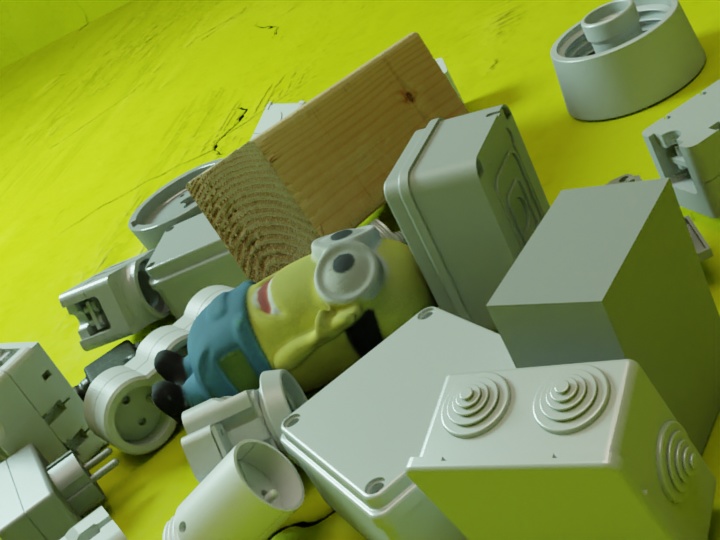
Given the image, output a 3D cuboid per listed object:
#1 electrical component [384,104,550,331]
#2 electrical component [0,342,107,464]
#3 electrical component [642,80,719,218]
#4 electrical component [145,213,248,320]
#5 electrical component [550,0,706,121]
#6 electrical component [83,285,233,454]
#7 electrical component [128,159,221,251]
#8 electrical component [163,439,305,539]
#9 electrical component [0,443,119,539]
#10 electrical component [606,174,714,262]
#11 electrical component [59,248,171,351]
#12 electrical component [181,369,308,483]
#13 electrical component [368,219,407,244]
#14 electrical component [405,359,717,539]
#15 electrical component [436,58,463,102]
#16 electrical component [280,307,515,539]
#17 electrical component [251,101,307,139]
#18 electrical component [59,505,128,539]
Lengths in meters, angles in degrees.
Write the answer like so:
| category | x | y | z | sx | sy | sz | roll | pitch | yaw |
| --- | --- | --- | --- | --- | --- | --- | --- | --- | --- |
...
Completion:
| category | x | y | z | sx | sy | sz | roll | pitch | yaw |
| --- | --- | --- | --- | --- | --- | --- | --- | --- | --- |
| electrical component | 0.068 | -0.027 | 0.613 | 0.057 | 0.113 | 0.078 | -11 | 30 | 30 |
| electrical component | -0.261 | 0.105 | 0.753 | 0.150 | 0.089 | 0.061 | -5 | 34 | 43 |
| electrical component | 0.216 | -0.073 | 0.606 | 0.089 | 0.055 | 0.050 | -34 | 24 | -8 |
| electrical component | -0.103 | -0.012 | 0.843 | 0.113 | 0.057 | 0.078 | -22 | 26 | 18 |
| electrical component | 0.195 | -0.166 | 0.802 | 0.108 | 0.060 | 0.108 | -24 | 25 | 12 |
| electrical component | -0.129 | 0.063 | 0.733 | 0.138 | 0.052 | 0.074 | -42 | 27 | -23 |
| electrical component | -0.140 | -0.042 | 0.938 | 0.108 | 0.060 | 0.108 | -25 | 25 | 12 |
| electrical component | -0.070 | 0.127 | 0.540 | 0.081 | 0.043 | 0.043 | -47 | 18 | 22 |
| electrical component | -0.181 | 0.136 | 0.657 | 0.076 | 0.047 | 0.083 | -36 | 25 | -14 |
| electrical component | 0.137 | -0.012 | 0.568 | 0.081 | 0.063 | 0.042 | -25 | 23 | 11 |
| electrical component | -0.185 | 0.021 | 0.855 | 0.056 | 0.050 | 0.089 | -20 | 10 | 21 |
| electrical component | -0.057 | 0.089 | 0.588 | 0.057 | 0.058 | 0.078 | -26 | -8 | 7 |
| electrical component | 0.000 | 0.000 | 0.721 | 0.081 | 0.043 | 0.043 | -37 | 25 | -15 |
| electrical component | 0.080 | 0.079 | 0.414 | 0.100 | 0.099 | 0.048 | -9 | 44 | 38 |
| electrical component | 0.041 | -0.142 | 0.934 | 0.089 | 0.055 | 0.050 | -26 | 25 | 9 |
| electrical component | 0.033 | 0.079 | 0.516 | 0.109 | 0.056 | 0.109 | -37 | 25 | -16 |
| electrical component | -0.040 | -0.092 | 0.900 | 0.062 | 0.096 | 0.061 | 12 | 75 | 56 |
| electrical component | -0.137 | 0.162 | 0.546 | 0.057 | 0.058 | 0.078 | -36 | 25 | -19 |
